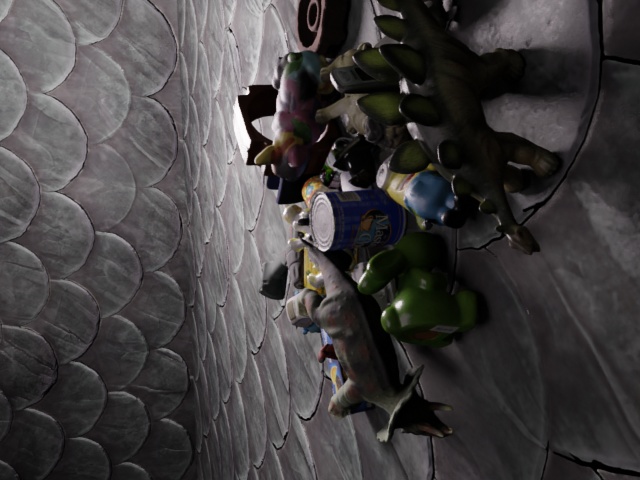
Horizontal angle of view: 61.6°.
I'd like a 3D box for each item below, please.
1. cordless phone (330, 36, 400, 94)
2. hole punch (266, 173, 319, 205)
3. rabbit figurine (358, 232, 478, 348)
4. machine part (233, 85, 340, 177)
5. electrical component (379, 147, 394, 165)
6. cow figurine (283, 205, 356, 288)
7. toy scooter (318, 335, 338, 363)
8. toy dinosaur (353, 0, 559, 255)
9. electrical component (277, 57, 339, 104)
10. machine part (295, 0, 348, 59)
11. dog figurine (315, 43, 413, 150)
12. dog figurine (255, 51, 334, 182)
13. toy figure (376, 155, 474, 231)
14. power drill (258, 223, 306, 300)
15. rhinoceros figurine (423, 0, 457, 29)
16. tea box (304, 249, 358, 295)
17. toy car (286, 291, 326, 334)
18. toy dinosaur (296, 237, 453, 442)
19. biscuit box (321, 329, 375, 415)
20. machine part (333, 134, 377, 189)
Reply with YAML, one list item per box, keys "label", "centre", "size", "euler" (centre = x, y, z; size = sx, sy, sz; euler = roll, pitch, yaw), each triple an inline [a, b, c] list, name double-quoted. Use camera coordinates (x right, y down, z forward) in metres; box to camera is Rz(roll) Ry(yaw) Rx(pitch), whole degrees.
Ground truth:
- label: "cordless phone"
  centre: [0.089, -0.253, 0.790]
  size: [0.088, 0.184, 0.147]
  euler: [106, 148, -48]
- label: "hole punch"
  centre: [-0.054, -0.143, 1.219]
  size: [0.092, 0.116, 0.142]
  euler: [-119, 34, -56]
- label: "rabbit figurine"
  centre: [0.140, 0.066, 0.816]
  size: [0.121, 0.159, 0.170]
  euler: [106, 165, -58]
- label: "machine part"
  centre: [-0.074, -0.233, 1.141]
  size: [0.087, 0.201, 0.201]
  euler: [115, 142, -53]
- label: "electrical component"
  centre: [0.127, -0.136, 0.925]
  size: [0.063, 0.021, 0.094]
  euler: [174, 95, -66]
- label: "cow figurine"
  centre: [-0.004, -0.004, 1.004]
  size: [0.098, 0.068, 0.167]
  euler: [-33, 81, 36]
- label: "toy scooter"
  centre: [0.047, 0.180, 1.036]
  size: [0.075, 0.135, 0.184]
  euler: [113, 145, -50]
- label: "toy dinosaur"
  centre: [0.147, -0.190, 0.657]
  size: [0.105, 0.198, 0.471]
  euler: [-51, 51, 54]
- label: "electrical component"
  centre: [-0.033, -0.336, 1.135]
  size: [0.058, 0.115, 0.134]
  euler: [116, 147, -45]
- label: "machine part"
  centre: [0.001, -0.463, 1.106]
  size: [0.179, 0.056, 0.179]
  euler: [176, 90, -67]
- label: "dog figurine"
  centre: [0.098, -0.242, 0.889]
  size: [0.191, 0.121, 0.172]
  euler: [23, 112, 51]
- label: "dog figurine"
  centre: [-0.048, -0.217, 0.977]
  size: [0.191, 0.109, 0.219]
  euler: [84, -161, -44]
- label: "toy figure"
  centre: [0.154, -0.069, 0.809]
  size: [0.180, 0.082, 0.089]
  euler: [42, 163, 48]
- label: "power drill"
  centre: [-0.078, 0.060, 1.271]
  size: [0.207, 0.086, 0.232]
  euler: [121, 158, -47]
- label: "rhinoceros figurine"
  centre: [0.149, -0.387, 0.778]
  size: [0.112, 0.073, 0.190]
  euler: [-12, 81, 55]
- label: "tea box"
  centre: [0.022, 0.022, 1.106]
  size: [0.068, 0.098, 0.169]
  euler: [-153, 59, -63]
- label: "toy car"
  centre: [-0.023, 0.159, 1.233]
  size: [0.161, 0.103, 0.109]
  euler: [135, 125, -63]
- label: "toy dinosaur"
  centre: [0.066, 0.157, 0.863]
  size: [0.192, 0.131, 0.404]
  euler: [-34, 79, 54]
- label: "biscuit box"
  centre: [0.054, 0.259, 1.124]
  size: [0.059, 0.063, 0.202]
  euler: [137, 123, -60]
- label: "machine part"
  centre: [0.067, -0.139, 0.964]
  size: [0.084, 0.039, 0.139]
  euler: [-38, 34, 14]
